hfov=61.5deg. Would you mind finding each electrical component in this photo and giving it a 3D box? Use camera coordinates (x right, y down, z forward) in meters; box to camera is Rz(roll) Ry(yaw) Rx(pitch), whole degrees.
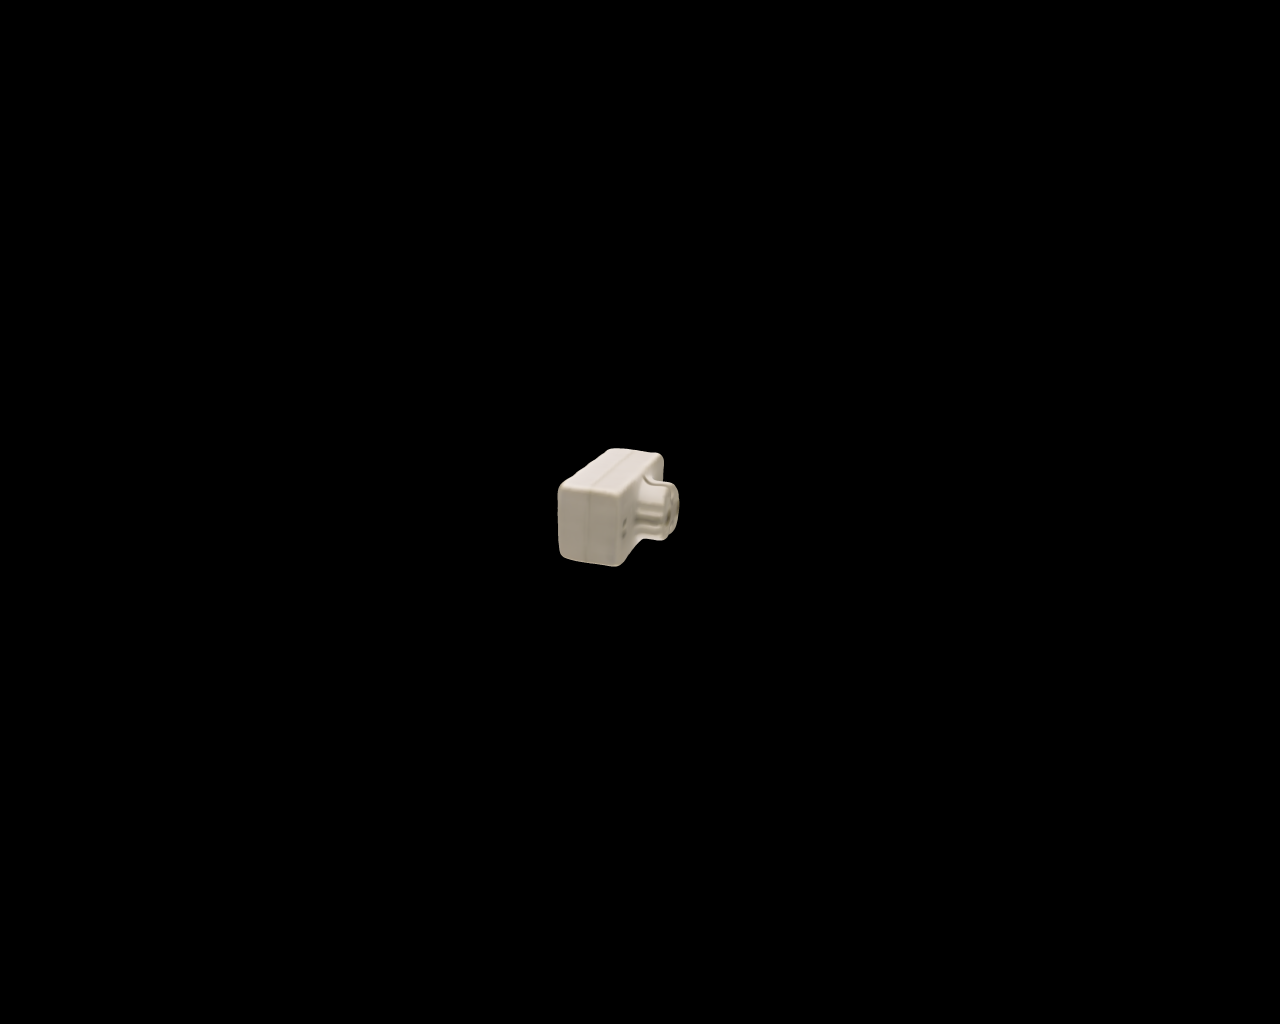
[{"bbox_3d":[0.001,-0.003,0.650,0.076,0.047,0.083,7,22,18],"label":"electrical component"}]
